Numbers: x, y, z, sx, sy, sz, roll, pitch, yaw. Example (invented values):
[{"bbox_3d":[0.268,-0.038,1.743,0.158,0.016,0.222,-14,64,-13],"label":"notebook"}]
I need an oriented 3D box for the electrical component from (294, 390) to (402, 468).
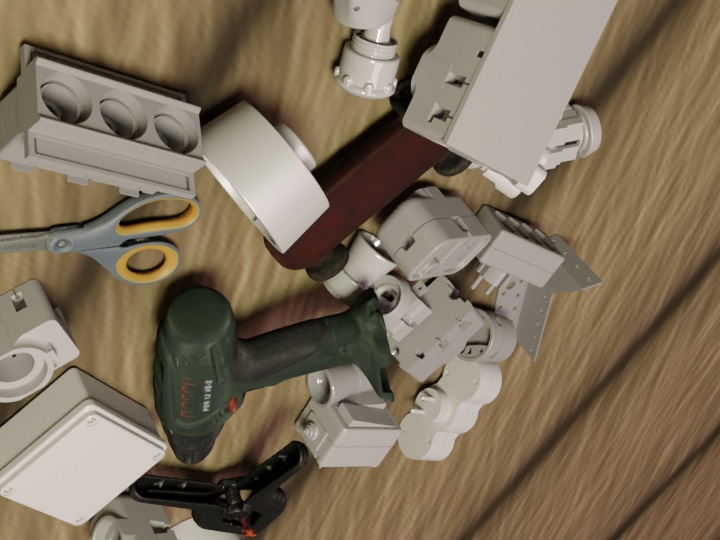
[{"bbox_3d":[-0.015,0.155,1.075,0.096,0.061,0.061,8,124,-42],"label":"electrical component"}]

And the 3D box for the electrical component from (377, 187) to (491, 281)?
[{"bbox_3d":[0.062,-0.032,0.934,0.053,0.059,0.095,-47,159,29],"label":"electrical component"}]

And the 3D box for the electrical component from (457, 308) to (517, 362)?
[{"bbox_3d":[0.128,0.068,1.102,0.047,0.055,0.055,11,122,-47],"label":"electrical component"}]

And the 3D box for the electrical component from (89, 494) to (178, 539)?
[{"bbox_3d":[-0.212,0.258,1.005,0.059,0.095,0.053,14,120,-44],"label":"electrical component"}]

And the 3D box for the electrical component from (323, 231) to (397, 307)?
[{"bbox_3d":[0.000,0.000,0.944,0.045,0.045,0.055,22,114,-47],"label":"electrical component"}]

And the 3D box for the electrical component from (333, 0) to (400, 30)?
[{"bbox_3d":[0.019,-0.215,0.743,0.079,0.043,0.077,-19,138,-22],"label":"electrical component"}]

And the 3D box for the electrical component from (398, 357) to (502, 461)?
[{"bbox_3d":[0.084,0.146,1.149,0.074,0.052,0.138,14,120,-44],"label":"electrical component"}]

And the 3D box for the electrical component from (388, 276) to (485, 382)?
[{"bbox_3d":[0.070,0.059,1.044,0.089,0.050,0.056,-43,151,2],"label":"electrical component"}]

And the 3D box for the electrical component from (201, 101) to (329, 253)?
[{"bbox_3d":[-0.067,-0.072,0.776,0.060,0.108,0.108,-40,142,-6],"label":"electrical component"}]

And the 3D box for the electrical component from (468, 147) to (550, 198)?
[{"bbox_3d":[0.118,-0.102,0.911,0.057,0.078,0.058,31,109,-27],"label":"electrical component"}]

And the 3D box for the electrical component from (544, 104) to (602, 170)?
[{"bbox_3d":[0.180,-0.121,0.958,0.055,0.048,0.066,-13,136,-16],"label":"electrical component"}]

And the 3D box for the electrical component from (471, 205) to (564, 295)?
[{"bbox_3d":[0.135,-0.008,1.022,0.083,0.047,0.075,21,116,-32],"label":"electrical component"}]

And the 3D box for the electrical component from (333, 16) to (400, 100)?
[{"bbox_3d":[0.009,-0.160,0.791,0.048,0.048,0.062,-5,125,-33],"label":"electrical component"}]

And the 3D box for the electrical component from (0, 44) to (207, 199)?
[{"bbox_3d":[-0.171,-0.089,0.706,0.121,0.078,0.063,12,151,-43],"label":"electrical component"}]

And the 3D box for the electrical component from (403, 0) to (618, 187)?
[{"bbox_3d":[0.116,-0.171,0.809,0.105,0.060,0.186,19,98,-46],"label":"electrical component"}]

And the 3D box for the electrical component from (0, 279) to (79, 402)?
[{"bbox_3d":[-0.262,0.059,0.799,0.089,0.055,0.050,-30,141,-9],"label":"electrical component"}]

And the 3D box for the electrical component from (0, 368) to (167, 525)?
[{"bbox_3d":[-0.240,0.151,0.907,0.109,0.056,0.108,-40,141,4],"label":"electrical component"}]

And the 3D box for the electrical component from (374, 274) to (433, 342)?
[{"bbox_3d":[0.032,0.032,1.001,0.066,0.048,0.055,-42,149,6],"label":"electrical component"}]

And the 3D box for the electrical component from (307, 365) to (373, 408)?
[{"bbox_3d":[-0.013,0.105,1.045,0.065,0.044,0.044,-11,135,-36],"label":"electrical component"}]

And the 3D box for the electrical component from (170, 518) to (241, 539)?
[{"bbox_3d":[-0.168,0.307,1.132,0.099,0.064,0.099,-28,154,-15],"label":"electrical component"}]
